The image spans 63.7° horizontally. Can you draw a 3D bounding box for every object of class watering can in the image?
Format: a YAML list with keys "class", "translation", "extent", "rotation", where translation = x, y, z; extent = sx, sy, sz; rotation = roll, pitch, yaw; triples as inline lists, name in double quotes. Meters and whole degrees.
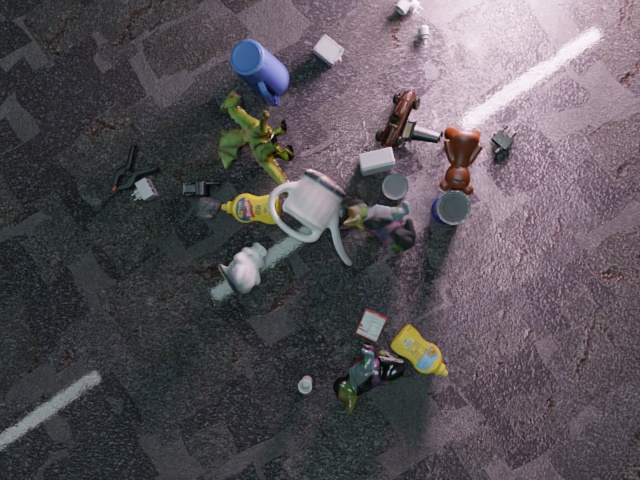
- class: "watering can"
  translation: [0.005, -0.084, 1.660]
  extent: [0.346, 0.104, 0.225]
  rotation: [33, 89, -9]

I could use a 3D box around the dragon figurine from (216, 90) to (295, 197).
- class: "dragon figurine"
  translation: [-0.225, -0.294, 1.699]
  extent: [0.242, 0.123, 0.407]
  rotation: [-8, 99, 23]

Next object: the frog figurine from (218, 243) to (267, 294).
- class: "frog figurine"
  translation: [-0.231, 0.093, 1.665]
  extent: [0.160, 0.124, 0.135]
  rotation: [-32, 119, -5]
